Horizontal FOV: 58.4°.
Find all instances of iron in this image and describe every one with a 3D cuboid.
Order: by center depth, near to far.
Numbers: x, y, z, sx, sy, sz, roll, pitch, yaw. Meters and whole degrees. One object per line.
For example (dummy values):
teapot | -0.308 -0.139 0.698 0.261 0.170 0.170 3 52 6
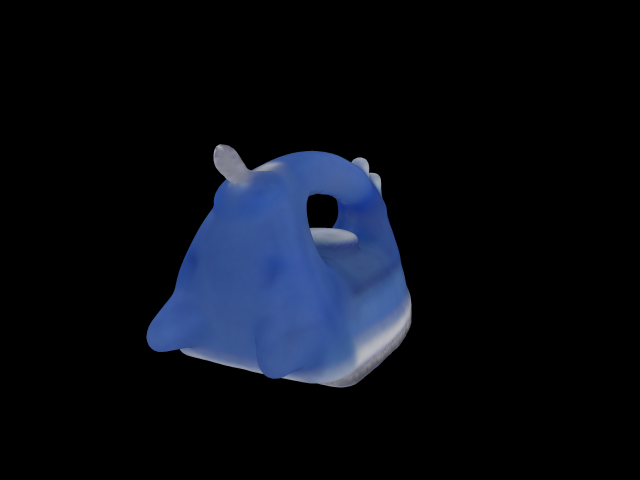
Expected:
iron | 0.004 0.001 0.400 0.118 0.141 0.259 6 13 27
